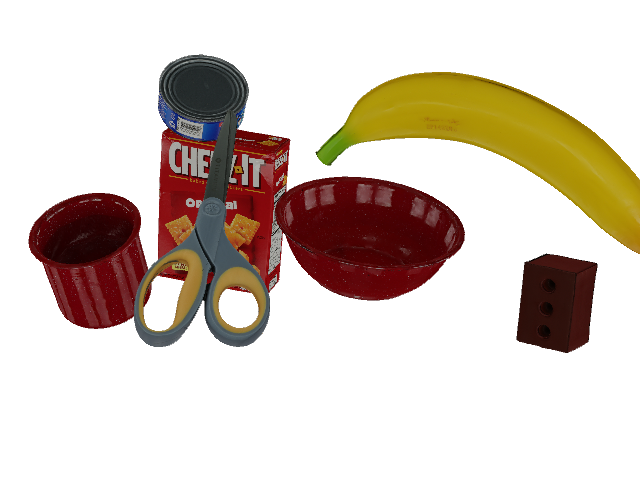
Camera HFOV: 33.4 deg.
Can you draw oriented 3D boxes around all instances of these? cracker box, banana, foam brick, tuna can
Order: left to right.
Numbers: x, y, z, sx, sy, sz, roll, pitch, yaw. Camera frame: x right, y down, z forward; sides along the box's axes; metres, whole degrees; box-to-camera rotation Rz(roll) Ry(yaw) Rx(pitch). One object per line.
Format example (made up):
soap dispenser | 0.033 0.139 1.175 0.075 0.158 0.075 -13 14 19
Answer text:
tuna can | -0.113 -0.137 1.028 0.086 0.086 0.034 0 -35 -12
cracker box | -0.135 -0.043 1.457 0.164 0.214 0.072 11 24 12
banana | 0.100 -0.051 0.592 0.198 0.070 0.037 17 18 9
foam brick | 0.216 0.057 0.977 0.053 0.078 0.051 12 17 34

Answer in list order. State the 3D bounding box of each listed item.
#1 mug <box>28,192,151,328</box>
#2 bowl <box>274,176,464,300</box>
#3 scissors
mug | -0.195 0.013 0.908 0.093 0.081 0.117 -22 44 -16
bowl | 0.039 0.005 0.910 0.162 0.055 0.162 6 28 -3
scissors | -0.059 -0.006 0.728 0.096 0.201 0.016 21 -35 7
